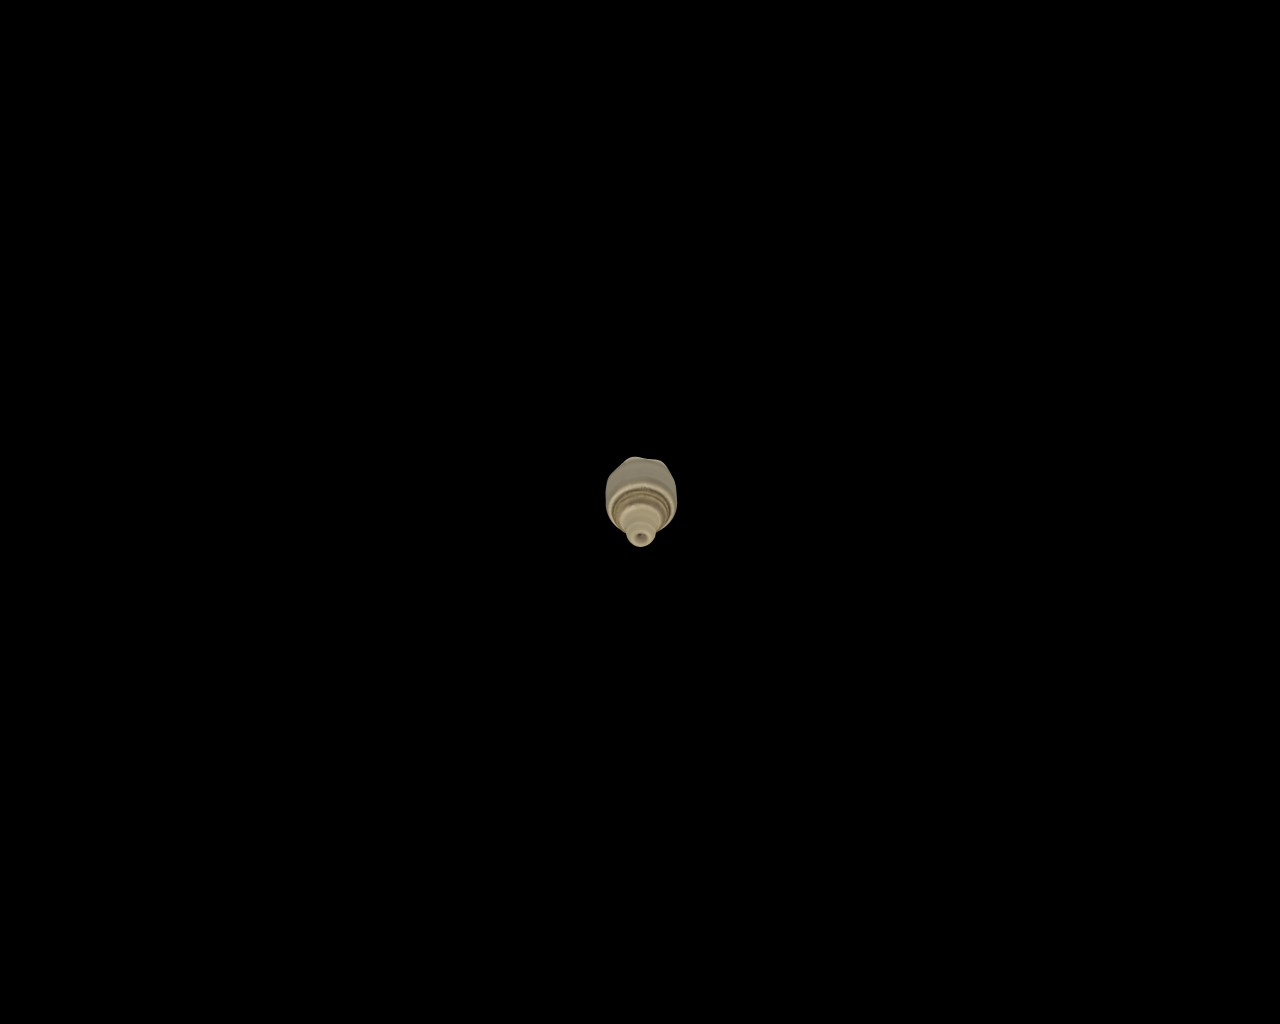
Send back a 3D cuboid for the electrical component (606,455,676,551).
[{"bbox_3d":[0.001,-0.003,0.650,0.043,0.043,0.062,0,37,0],"label":"electrical component"}]
